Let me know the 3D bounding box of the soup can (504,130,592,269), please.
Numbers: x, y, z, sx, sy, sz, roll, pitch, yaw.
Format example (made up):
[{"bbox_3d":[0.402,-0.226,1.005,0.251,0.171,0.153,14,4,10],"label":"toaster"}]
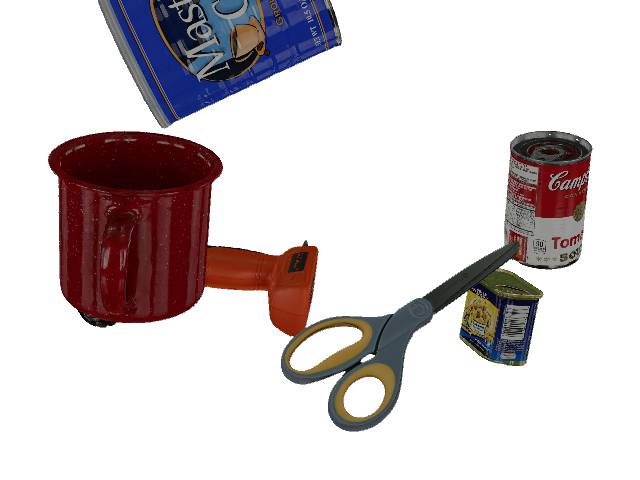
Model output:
[{"bbox_3d":[0.194,-0.035,0.919,0.068,0.102,0.068,-1,27,0],"label":"soup can"}]

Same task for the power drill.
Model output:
[{"bbox_3d":[-0.100,0.034,0.912,0.187,0.057,0.184,10,22,3],"label":"power drill"}]

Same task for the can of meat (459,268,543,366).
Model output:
[{"bbox_3d":[0.199,0.084,1.194,0.057,0.084,0.102,4,14,-18],"label":"can of meat"}]

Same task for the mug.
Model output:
[{"bbox_3d":[-0.102,-0.002,0.581,0.093,0.081,0.117,4,25,-5],"label":"mug"}]

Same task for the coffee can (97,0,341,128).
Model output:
[{"bbox_3d":[-0.070,-0.154,0.745,0.140,0.103,0.103,-25,1,-1],"label":"coffee can"}]

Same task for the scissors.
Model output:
[{"bbox_3d":[0.072,0.071,0.767,0.201,0.096,0.016,-19,-29,-8],"label":"scissors"}]
